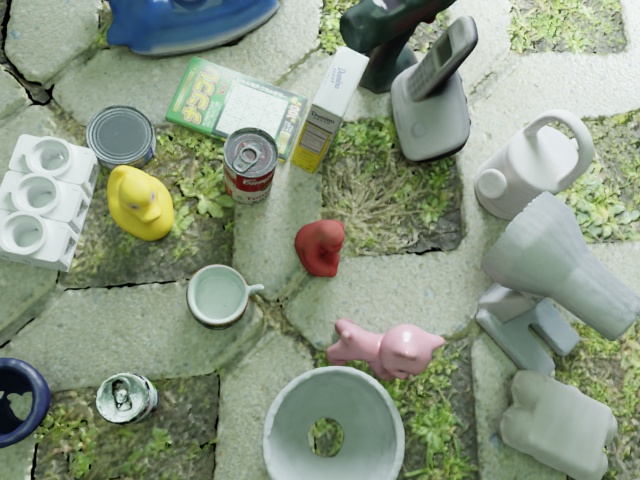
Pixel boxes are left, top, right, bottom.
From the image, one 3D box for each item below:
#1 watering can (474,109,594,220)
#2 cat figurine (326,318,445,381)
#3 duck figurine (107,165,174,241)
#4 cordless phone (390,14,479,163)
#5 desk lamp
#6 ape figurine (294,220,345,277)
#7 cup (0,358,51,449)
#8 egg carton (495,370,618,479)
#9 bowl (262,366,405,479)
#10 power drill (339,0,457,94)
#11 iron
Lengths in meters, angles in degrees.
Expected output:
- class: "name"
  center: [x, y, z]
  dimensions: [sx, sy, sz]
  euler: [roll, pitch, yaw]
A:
- class: "watering can"
  center: [0.287, -0.098, 0.766]
  dimensions: [0.101, 0.194, 0.173]
  euler: [41, 71, 4]
- class: "cat figurine"
  center: [0.080, 0.132, 0.702]
  dimensions: [0.128, 0.117, 0.067]
  euler: [15, 72, -5]
- class: "duck figurine"
  center: [-0.230, -0.055, 0.719]
  dimensions: [0.078, 0.086, 0.104]
  euler: [-33, 82, -17]
- class: "cordless phone"
  center: [0.167, -0.200, 0.780]
  dimensions: [0.094, 0.185, 0.147]
  euler: [-8, 75, -12]
- class: "desk lamp"
  center: [0.280, 0.062, 0.707]
  dimensions: [0.118, 0.213, 0.203]
  euler: [-40, 83, -18]
- class: "ape figurine"
  center: [0.007, 0.003, 0.741]
  dimensions: [0.076, 0.092, 0.078]
  euler: [40, 71, 4]
- class: "cup"
  center: [-0.344, 0.169, 0.628]
  dimensions: [0.092, 0.095, 0.117]
  euler: [-36, 82, -17]
- class: "egg carton"
  center: [0.303, 0.238, 0.735]
  dimensions: [0.150, 0.069, 0.107]
  euler: [26, 71, -2]
- class: "bowl"
  center: [0.012, 0.237, 0.681]
  dimensions: [0.167, 0.074, 0.167]
  euler: [3, 73, -9]
- class: "power drill"
  center: [0.122, -0.300, 0.789]
  dimensions: [0.230, 0.208, 0.075]
  euler: [-31, 81, -17]
- class: "iron"
  center: [-0.175, -0.349, 0.787]
  dimensions: [0.258, 0.141, 0.118]
  euler: [-14, 77, -14]
